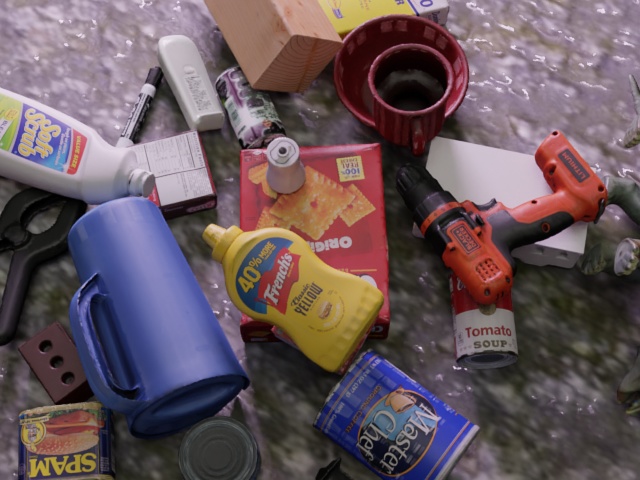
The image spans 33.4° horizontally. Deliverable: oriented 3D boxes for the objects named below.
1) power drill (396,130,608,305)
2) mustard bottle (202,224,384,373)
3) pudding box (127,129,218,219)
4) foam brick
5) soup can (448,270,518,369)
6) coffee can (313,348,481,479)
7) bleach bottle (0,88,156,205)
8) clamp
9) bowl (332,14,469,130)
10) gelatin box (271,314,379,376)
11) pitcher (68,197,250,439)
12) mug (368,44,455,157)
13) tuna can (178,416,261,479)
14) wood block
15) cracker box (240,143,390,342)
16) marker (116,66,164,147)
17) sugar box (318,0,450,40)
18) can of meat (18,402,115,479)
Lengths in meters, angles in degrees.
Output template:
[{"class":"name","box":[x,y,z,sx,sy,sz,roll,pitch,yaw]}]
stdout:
[{"class":"power drill","box":[0.196,-0.042,1.148,0.187,0.057,0.184,-30,66,-9]},{"class":"mustard bottle","box":[-0.037,0.043,1.073,0.192,0.058,0.096,34,87,10]},{"class":"pudding box","box":[-0.183,-0.071,1.241,0.113,0.039,0.090,-13,68,-7]},{"class":"foam brick","box":[-0.278,0.138,1.149,0.053,0.051,0.078,-36,72,-13]},{"class":"soup can","box":[0.177,0.083,1.159,0.068,0.068,0.102,-2,69,0]},{"class":"coffee can","box":[0.078,0.193,1.096,0.140,0.103,0.102,36,73,14]},{"class":"bleach bottle","box":[-0.298,-0.104,1.216,0.251,0.068,0.102,18,64,17]},{"class":"clamp","box":[-0.337,0.011,1.207,0.209,0.036,0.165,-39,69,-17]},{"class":"bowl","box":[0.095,-0.187,1.274,0.162,0.055,0.162,0,68,1]},{"class":"gelatin box","box":[0.005,0.087,1.108,0.089,0.030,0.073,31,79,6]},{"class":"pitcher","box":[-0.187,0.078,1.127,0.145,0.149,0.243,-24,67,-8]},{"class":"mug","box":[0.102,-0.146,1.179,0.093,0.081,0.117,-9,64,-1]},{"class":"tuna can","box":[-0.106,0.229,1.121,0.086,0.034,0.086,0,68,1]},{"class":"wood block","box":[-0.070,-0.285,1.275,0.090,0.091,0.206,-2,55,-47]},{"class":"cracker box","box":[-0.008,0.001,1.191,0.164,0.072,0.213,-2,69,0]},{"class":"marker","box":[-0.216,-0.157,1.285,0.020,0.020,0.121,16,69,7]},{"class":"sugar box","box":[0.062,-0.295,1.324,0.176,0.048,0.093,-17,69,-5]},{"class":"can of meat","box":[-0.264,0.219,1.115,0.102,0.057,0.084,-6,65,-2]}]
